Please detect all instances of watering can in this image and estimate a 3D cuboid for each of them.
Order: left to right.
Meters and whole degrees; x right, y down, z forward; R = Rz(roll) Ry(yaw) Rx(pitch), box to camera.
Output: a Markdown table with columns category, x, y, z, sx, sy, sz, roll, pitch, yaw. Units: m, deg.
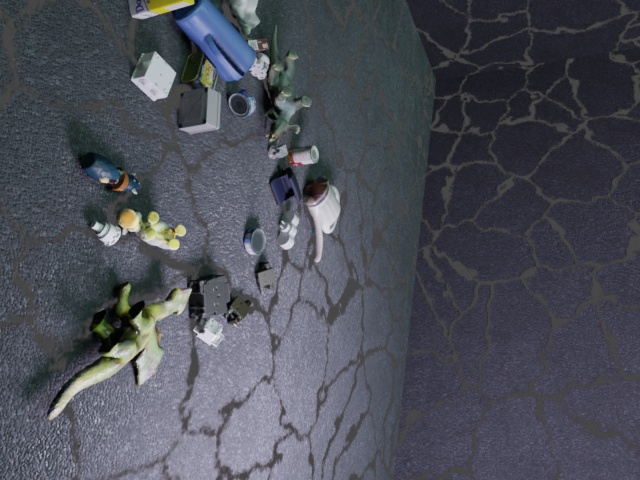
| category | x | y | z | sx | sy | sz | roll | pitch | yaw |
| --- | --- | --- | --- | --- | --- | --- | --- | --- | --- |
| watering can | 0.006 | -0.103 | 2.055 | 0.220 | 0.104 | 0.356 | 59 | 38 | -41 |

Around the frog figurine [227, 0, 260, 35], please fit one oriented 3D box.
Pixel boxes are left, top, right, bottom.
| category | x | y | z | sx | sy | sz | roll | pitch | yaw |
| --- | --- | --- | --- | --- | --- | --- | --- | --- | --- |
| frog figurine | -0.246 | -0.755 | 1.665 | 0.156 | 0.122 | 0.141 | 112 | -7 | -47 |

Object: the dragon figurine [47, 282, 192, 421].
| category | x | y | z | sx | sy | sz | roll | pitch | yaw |
| --- | --- | --- | --- | --- | --- | --- | --- | --- | --- |
| dragon figurine | -0.434 | 0.259 | 1.196 | 0.419 | 0.122 | 0.237 | -61 | 148 | -32 |
